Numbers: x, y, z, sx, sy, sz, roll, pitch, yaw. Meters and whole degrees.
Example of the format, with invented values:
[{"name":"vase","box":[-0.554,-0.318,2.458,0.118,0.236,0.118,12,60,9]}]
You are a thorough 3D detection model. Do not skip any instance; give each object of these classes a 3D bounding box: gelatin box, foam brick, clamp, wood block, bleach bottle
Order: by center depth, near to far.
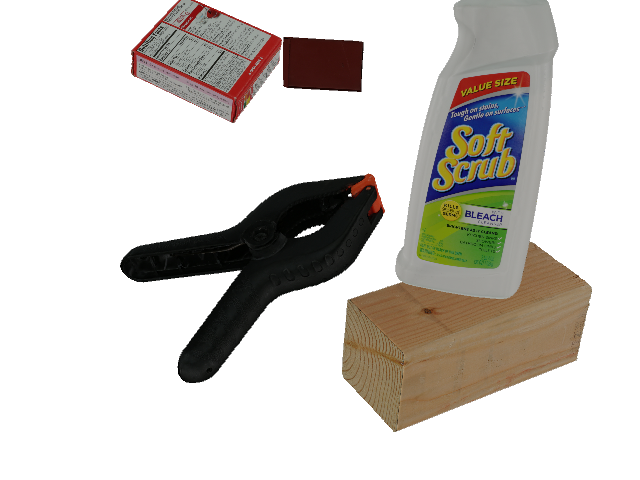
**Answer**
[{"name":"clamp","box":[-0.034,0.017,0.655,0.171,0.120,0.039,-25,-40,-1]},{"name":"gelatin box","box":[-0.084,-0.135,0.791,0.089,0.073,0.030,25,-35,9]},{"name":"bleach bottle","box":[0.117,-0.084,0.793,0.103,0.251,0.068,9,25,14]},{"name":"wood block","box":[0.131,0.082,0.963,0.205,0.090,0.091,-16,37,-26]},{"name":"foam brick","box":[0.002,-0.180,1.091,0.078,0.051,0.053,2,11,-8]}]
